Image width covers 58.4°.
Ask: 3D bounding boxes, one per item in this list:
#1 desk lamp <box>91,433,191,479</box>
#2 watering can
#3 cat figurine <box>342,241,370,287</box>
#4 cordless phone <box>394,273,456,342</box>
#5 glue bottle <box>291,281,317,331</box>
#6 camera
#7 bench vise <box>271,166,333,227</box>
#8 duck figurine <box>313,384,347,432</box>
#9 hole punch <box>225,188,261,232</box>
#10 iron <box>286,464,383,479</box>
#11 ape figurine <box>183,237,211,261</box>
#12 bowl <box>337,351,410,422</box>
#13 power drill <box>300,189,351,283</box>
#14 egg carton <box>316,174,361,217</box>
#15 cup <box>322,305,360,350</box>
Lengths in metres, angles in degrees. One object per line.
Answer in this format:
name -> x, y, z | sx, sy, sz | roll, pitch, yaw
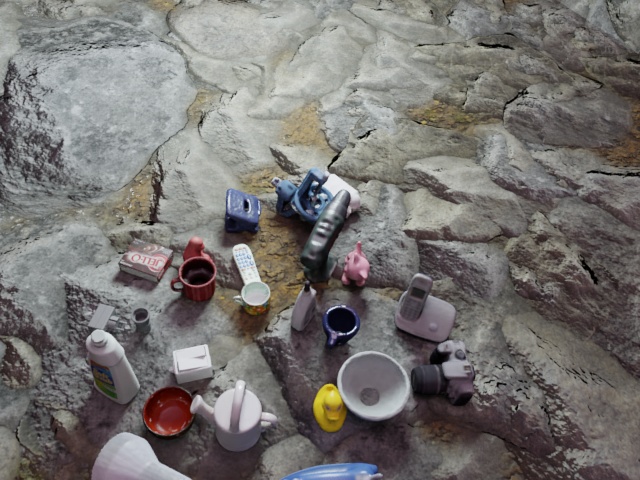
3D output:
desk lamp -> -0.309, 0.471, 1.082 | 0.203, 0.213, 0.118 | 22, 53, 10
watering can -> -0.179, 0.363, 1.194 | 0.173, 0.194, 0.100 | -9, 54, -13
cat figurine -> 0.099, 0.063, 1.510 | 0.067, 0.118, 0.128 | 8, 52, 0
cordless phone -> 0.269, 0.162, 1.413 | 0.147, 0.185, 0.094 | 17, 52, 6
glue bottle -> -0.035, 0.150, 1.391 | 0.037, 0.173, 0.078 | 29, 55, 15
camera -> 0.286, 0.311, 1.354 | 0.137, 0.101, 0.143 | 0, 53, -7
bench vise -> -0.046, -0.125, 1.572 | 0.207, 0.220, 0.121 | 15, 52, 5
duck figurine -> 0.026, 0.368, 1.286 | 0.077, 0.086, 0.104 | 1, 52, -7
hole punch -> -0.215, -0.085, 1.602 | 0.101, 0.091, 0.108 | 0, 52, -7
iron -> 0.001, 0.498, 1.147 | 0.258, 0.141, 0.118 | 0, 52, -8
ape figurine -> -0.323, 0.028, 1.500 | 0.076, 0.092, 0.077 | -8, 54, -13
bowl -> 0.119, 0.347, 1.321 | 0.167, 0.075, 0.167 | 4, 52, -4
power drill -> 0.014, 0.005, 1.487 | 0.075, 0.208, 0.230 | 21, 53, 10
egg carton -> 0.044, -0.126, 1.680 | 0.150, 0.069, 0.107 | 38, 57, 21
cup -> 0.043, 0.229, 1.389 | 0.091, 0.095, 0.118 | 21, 53, 9
